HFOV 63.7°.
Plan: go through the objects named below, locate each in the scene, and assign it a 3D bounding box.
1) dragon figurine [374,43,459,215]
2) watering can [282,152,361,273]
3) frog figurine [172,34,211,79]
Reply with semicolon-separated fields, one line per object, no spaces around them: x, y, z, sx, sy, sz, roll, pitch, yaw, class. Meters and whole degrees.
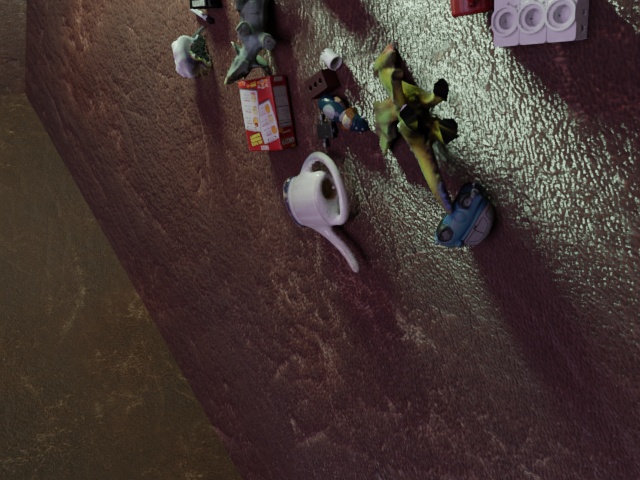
0.197;-0.254;1.179;0.242;0.122;0.410;177;82;-76;dragon figurine
0.004;-0.074;1.461;0.223;0.105;0.346;-4;102;50;watering can
-0.460;-0.615;1.759;0.158;0.125;0.136;-15;114;38;frog figurine
